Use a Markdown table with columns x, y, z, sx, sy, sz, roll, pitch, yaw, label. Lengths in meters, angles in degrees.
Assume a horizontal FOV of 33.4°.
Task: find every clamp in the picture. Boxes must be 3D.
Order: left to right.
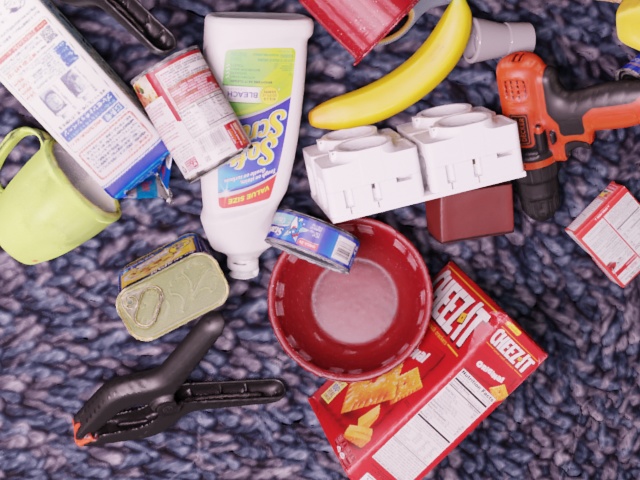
| x | y | z | sx | sy | sz | roll | pitch | yaw | label |
| --- | --- | --- | --- | --- | --- | --- | --- | --- | --- |
| -0.189 | -0.220 | 0.907 | 0.039 | 0.172 | 0.120 | -37 | 131 | -38 | clamp |
| -0.151 | 0.144 | 1.042 | 0.210 | 0.036 | 0.164 | -20 | 140 | 2 | clamp |

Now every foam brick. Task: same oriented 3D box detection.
| x | y | z | sx | sy | sz | roll | pitch | yaw | label |
| --- | --- | --- | --- | --- | --- | --- | --- | --- | --- |
| 0.149 | -0.032 | 1.071 | 0.078 | 0.053 | 0.051 | -9 | 107 | -10 | foam brick |

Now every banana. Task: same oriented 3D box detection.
| x | y | z | sx | sy | sz | roll | pitch | yaw | label |
| --- | --- | --- | --- | --- | --- | --- | --- | --- | --- |
| 0.079 | -0.163 | 1.025 | 0.198 | 0.037 | 0.069 | -43 | 106 | 9 | banana |

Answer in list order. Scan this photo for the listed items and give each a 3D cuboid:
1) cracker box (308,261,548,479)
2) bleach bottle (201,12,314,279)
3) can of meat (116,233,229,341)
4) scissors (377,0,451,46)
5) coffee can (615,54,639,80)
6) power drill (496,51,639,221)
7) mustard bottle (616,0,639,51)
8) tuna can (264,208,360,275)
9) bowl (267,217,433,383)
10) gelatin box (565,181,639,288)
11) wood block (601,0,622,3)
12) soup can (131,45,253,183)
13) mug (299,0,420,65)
| x | y | z | sx | sy | sz | roll | pitch | yaw | label |
| --- | --- | --- | --- | --- | --- | --- | --- | --- | --- |
| 0.097 | 0.136 | 1.050 | 0.214 | 0.164 | 0.072 | -45 | 111 | 4 | cracker box |
| -0.062 | -0.085 | 1.009 | 0.102 | 0.068 | 0.251 | -1 | 108 | -11 | bleach bottle |
| -0.143 | 0.042 | 1.016 | 0.102 | 0.084 | 0.057 | -28 | 110 | -3 | can of meat |
| 0.110 | -0.251 | 1.019 | 0.201 | 0.016 | 0.096 | -26 | 109 | -4 | scissors |
| 0.379 | -0.171 | 1.051 | 0.140 | 0.103 | 0.102 | -38 | 109 | 1 | coffee can |
| 0.266 | -0.094 | 1.019 | 0.188 | 0.057 | 0.184 | 3 | 128 | 28 | power drill |
| 0.358 | -0.251 | 1.012 | 0.191 | 0.096 | 0.058 | -54 | 141 | -32 | mustard bottle |
| -0.007 | 0.001 | 0.993 | 0.086 | 0.086 | 0.034 | 23 | 84 | -17 | tuna can |
| 0.032 | 0.059 | 1.053 | 0.162 | 0.055 | 0.162 | -1 | 83 | 8 | bowl |
| 0.314 | -0.005 | 1.124 | 0.073 | 0.030 | 0.089 | -46 | 109 | 2 | gelatin box |
| 0.278 | -0.336 | 0.990 | 0.090 | 0.090 | 0.206 | 26 | 99 | -18 | wood block |
| -0.111 | -0.110 | 0.934 | 0.068 | 0.068 | 0.102 | -30 | 95 | -2 | soup can |
| 0.042 | -0.227 | 0.963 | 0.081 | 0.093 | 0.117 | 44 | 68 | -6 | mug |
